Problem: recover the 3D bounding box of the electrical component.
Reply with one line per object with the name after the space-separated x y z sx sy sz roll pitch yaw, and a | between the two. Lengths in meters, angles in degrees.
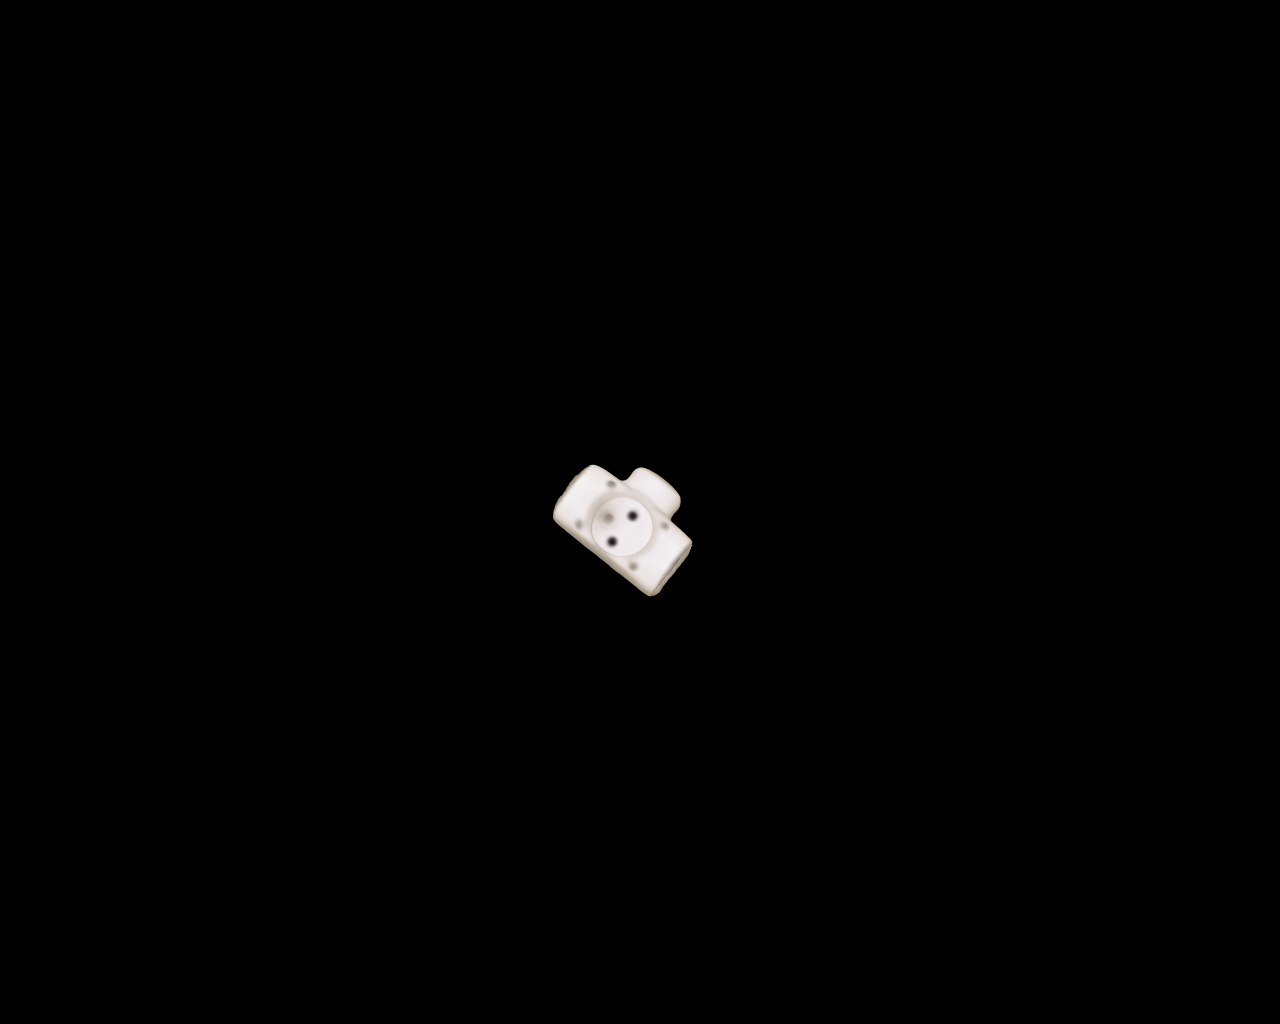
0.001 -0.003 0.650 0.077 0.079 0.044 38 -9 7 | electrical component
